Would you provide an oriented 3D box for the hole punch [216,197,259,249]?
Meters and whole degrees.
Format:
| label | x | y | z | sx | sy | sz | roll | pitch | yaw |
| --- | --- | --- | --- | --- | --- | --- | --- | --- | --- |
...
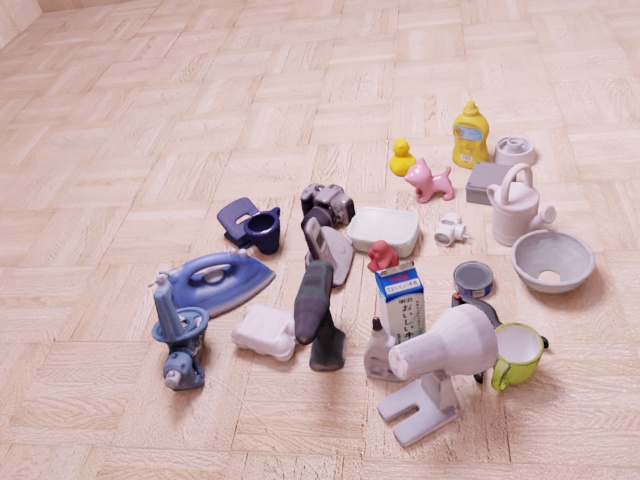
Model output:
| label | x | y | z | sx | sy | sz | roll | pitch | yaw |
| --- | --- | --- | --- | --- | --- | --- | --- | --- | --- |
| hole punch | -0.196 | -0.045 | 1.481 | 0.109 | 0.091 | 0.100 | -36 | 47 | -23 |

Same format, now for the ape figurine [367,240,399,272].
| label | x | y | z | sx | sy | sz | roll | pitch | yaw |
| --- | --- | --- | --- | --- | --- | --- | --- | --- | --- |
| ape figurine | 0.141 | 0.035 | 1.310 | 0.076 | 0.092 | 0.077 | -7 | 42 | 6 |

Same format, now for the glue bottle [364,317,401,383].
| label | x | y | z | sx | sy | sz | roll | pitch | yaw |
| --- | --- | --- | --- | --- | --- | --- | --- | --- | --- |
| glue bottle | 0.115 | 0.202 | 1.075 | 0.078 | 0.173 | 0.037 | 8 | 46 | 22 |

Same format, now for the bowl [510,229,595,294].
| label | x | y | z | sx | sy | sz | roll | pitch | yaw |
| --- | --- | --- | --- | --- | --- | --- | --- | --- | --- |
| bowl | 0.488 | 0.058 | 1.213 | 0.167 | 0.075 | 0.167 | -7 | 42 | 7 |

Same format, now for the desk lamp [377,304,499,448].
| label | x | y | z | sx | sy | sz | roll | pitch | yaw |
| --- | --- | --- | --- | --- | --- | --- | --- | --- | --- |
| desk lamp | 0.200 | 0.230 | 0.995 | 0.203 | 0.214 | 0.117 | -26 | 44 | -14 |

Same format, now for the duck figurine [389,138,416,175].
| label | x | y | z | sx | sy | sz | roll | pitch | yaw |
| --- | --- | --- | --- | --- | --- | --- | --- | --- | --- |
| duck figurine | 0.227 | -0.238 | 1.589 | 0.077 | 0.086 | 0.104 | -6 | 43 | 8 |

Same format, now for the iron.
| label | x | y | z | sx | sy | sz | roll | pitch | yaw |
| --- | --- | --- | --- | --- | --- | --- | --- | --- | --- |
| iron | -0.237 | 0.080 | 1.318 | 0.258 | 0.142 | 0.118 | -22 | 43 | -10 |

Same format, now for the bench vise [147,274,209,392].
| label | x | y | z | sx | sy | sz | roll | pitch | yaw |
| --- | --- | --- | --- | --- | --- | --- | --- | --- | --- |
| bench vise | -0.281 | 0.186 | 1.156 | 0.121 | 0.220 | 0.207 | -21 | 43 | -9 |

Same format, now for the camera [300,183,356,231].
| label | x | y | z | sx | sy | sz | roll | pitch | yaw |
| --- | --- | --- | --- | --- | --- | --- | --- | --- | --- |
| camera | -0.001 | -0.077 | 1.460 | 0.142 | 0.101 | 0.137 | 21 | 52 | 32 |

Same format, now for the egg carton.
| label | x | y | z | sx | sy | sz | roll | pitch | yaw |
| --- | --- | --- | --- | --- | --- | --- | --- | --- | --- |
| egg carton | -0.109 | 0.196 | 1.215 | 0.150 | 0.069 | 0.107 | 12 | 48 | 25 |

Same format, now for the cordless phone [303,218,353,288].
| label | x | y | z | sx | sy | sz | roll | pitch | yaw |
| --- | --- | --- | --- | --- | --- | --- | --- | --- | --- |
| cordless phone | 0.012 | 0.005 | 1.305 | 0.094 | 0.185 | 0.147 | 2 | 44 | 16 |

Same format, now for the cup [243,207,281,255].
| label | x | y | z | sx | sy | sz | roll | pitch | yaw |
| --- | --- | --- | --- | --- | --- | --- | --- | --- | --- |
| cup | -0.129 | -0.019 | 1.433 | 0.091 | 0.095 | 0.118 | 16 | 50 | 29 |

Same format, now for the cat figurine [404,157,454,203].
| label | x | y | z | sx | sy | sz | roll | pitch | yaw |
| --- | --- | --- | --- | --- | --- | --- | --- | --- | --- |
| cat figurine | 0.277 | -0.159 | 1.467 | 0.127 | 0.118 | 0.067 | -9 | 42 | 4 |

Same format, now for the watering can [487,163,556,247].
| label | x | y | z | sx | sy | sz | roll | pitch | yaw |
| --- | --- | --- | --- | --- | --- | --- | --- | --- | --- |
| watering can | 0.448 | -0.084 | 1.288 | 0.172 | 0.194 | 0.101 | 18 | 51 | 30 |

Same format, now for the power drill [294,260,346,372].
| label | x | y | z | sx | sy | sz | roll | pitch | yaw |
| --- | --- | --- | --- | --- | --- | --- | --- | --- | --- |
| power drill | -0.001 | 0.161 | 1.122 | 0.075 | 0.209 | 0.229 | -4 | 43 | 10 |
